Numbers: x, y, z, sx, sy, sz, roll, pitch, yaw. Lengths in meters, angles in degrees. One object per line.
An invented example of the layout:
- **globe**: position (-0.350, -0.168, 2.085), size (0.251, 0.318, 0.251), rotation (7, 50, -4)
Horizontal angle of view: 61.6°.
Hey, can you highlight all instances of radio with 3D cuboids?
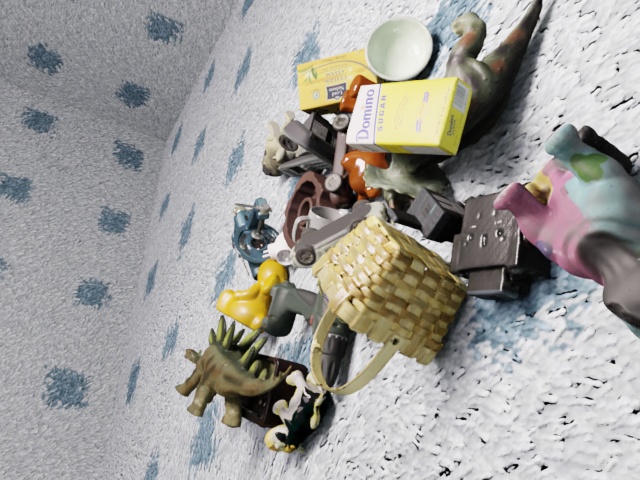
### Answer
- **radio**: position (-0.117, 0.302, 1.099), size (0.230, 0.073, 0.131), rotation (-12, 62, 61)

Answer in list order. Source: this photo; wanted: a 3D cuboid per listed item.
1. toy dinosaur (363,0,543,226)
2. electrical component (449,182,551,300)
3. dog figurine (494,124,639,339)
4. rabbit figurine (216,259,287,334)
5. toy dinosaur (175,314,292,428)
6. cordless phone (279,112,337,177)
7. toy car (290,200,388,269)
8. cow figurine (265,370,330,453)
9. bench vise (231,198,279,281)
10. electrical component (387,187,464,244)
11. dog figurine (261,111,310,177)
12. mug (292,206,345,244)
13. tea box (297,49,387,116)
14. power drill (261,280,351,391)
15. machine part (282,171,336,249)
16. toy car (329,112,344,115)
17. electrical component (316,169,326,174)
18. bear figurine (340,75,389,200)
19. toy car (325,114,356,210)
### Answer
- **toy dinosaur**: position (0.191, -0.183, 0.779), size (0.404, 0.131, 0.192), rotation (-44, 49, 36)
- **electrical component**: position (0.220, 0.006, 0.656), size (0.115, 0.058, 0.134), rotation (-19, 57, 61)
- **dog figurine**: position (0.281, 0.003, 0.501), size (0.219, 0.191, 0.108), rotation (52, 124, 19)
- **rabbit figurine**: position (-0.132, 0.116, 1.213), size (0.162, 0.121, 0.173), rotation (-3, 52, 59)
- **toy dinosaur**: position (-0.184, 0.258, 1.066), size (0.472, 0.105, 0.198), rotation (5, 74, 58)
- **cordless phone**: position (-0.043, -0.190, 1.158), size (0.184, 0.146, 0.088), rotation (-12, 63, 42)
- **toy car**: position (0.031, -0.007, 0.959), size (0.202, 0.056, 0.073), rotation (-28, 25, 24)
- **cow figurine**: position (-0.038, 0.321, 0.947), size (0.098, 0.068, 0.167), rotation (44, 114, 56)
- **bench vise**: position (-0.158, -0.028, 1.318), size (0.240, 0.129, 0.224), rotation (113, 152, -53)
- **electrical component**: position (0.154, -0.034, 0.739), size (0.047, 0.119, 0.075), rotation (-60, 26, 24)
- **dog figurine**: position (-0.103, -0.198, 1.330), size (0.172, 0.121, 0.190), rotation (-45, -3, -46)
- **mug**: position (-0.002, -0.003, 1.048), size (0.081, 0.109, 0.107), rotation (43, 126, 54)
- **tea box**: position (0.044, -0.313, 1.074), size (0.170, 0.068, 0.098), rotation (-7, 85, 24)
- **power drill**: position (-0.023, 0.148, 0.989), size (0.207, 0.086, 0.232), rotation (-10, 62, 56)
- **machine part**: position (-0.020, -0.057, 1.165), size (0.179, 0.056, 0.179), rotation (-40, 41, 48)
- **toy car**: position (0.043, -0.343, 1.176), size (0.162, 0.103, 0.109), rotation (-12, 62, 58)
- **electrical component**: position (-0.007, -0.173, 1.251), size (0.063, 0.021, 0.094), rotation (-62, 28, 21)
- **bear figurine**: position (0.079, -0.174, 0.973), size (0.120, 0.132, 0.195), rotation (173, 119, -81)
- **toy car**: position (0.052, -0.156, 1.058), size (0.053, 0.089, 0.202), rotation (-2, 65, 25)
